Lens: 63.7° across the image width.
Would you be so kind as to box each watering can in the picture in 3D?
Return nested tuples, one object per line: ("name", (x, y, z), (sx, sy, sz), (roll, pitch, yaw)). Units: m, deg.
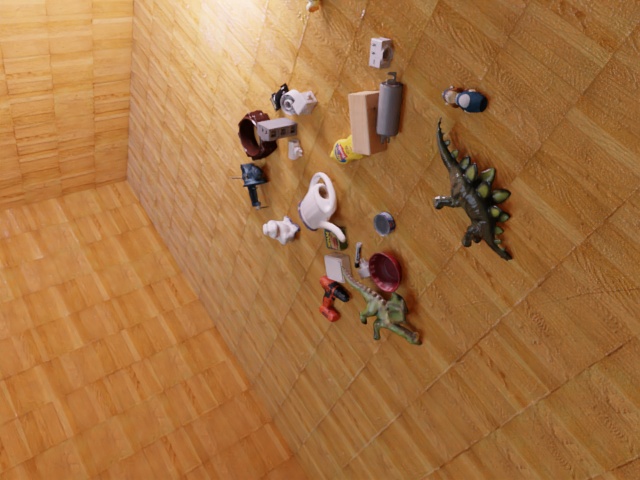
("watering can", (0.006, -0.107, 2.122), (0.220, 0.104, 0.354), (-45, 50, 47))

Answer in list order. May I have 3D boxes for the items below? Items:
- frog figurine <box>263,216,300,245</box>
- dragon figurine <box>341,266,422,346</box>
("frog figurine", (-0.192, -0.035, 2.414), (0.139, 0.161, 0.120), (56, 145, 18))
("dragon figurine", (0.248, 0.248, 1.978), (0.410, 0.124, 0.239), (55, 142, -3))
